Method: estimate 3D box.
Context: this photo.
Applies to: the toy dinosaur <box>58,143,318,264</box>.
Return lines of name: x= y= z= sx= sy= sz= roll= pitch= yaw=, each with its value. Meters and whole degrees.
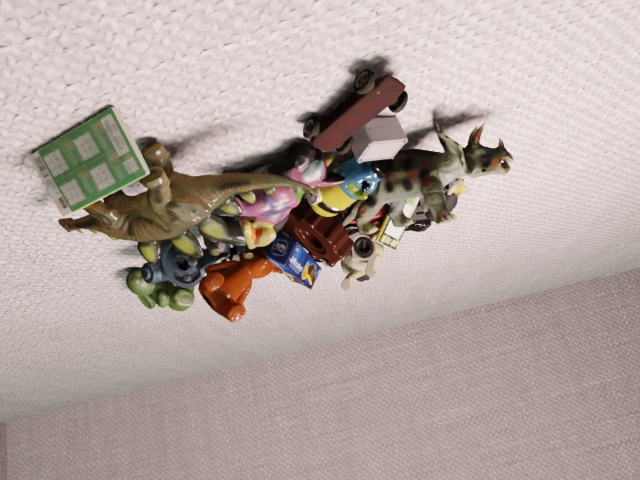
toy dinosaur: x=-0.246 y=-0.062 z=0.910 sx=0.472 sy=0.105 sz=0.198 roll=-12 pitch=137 yaw=19

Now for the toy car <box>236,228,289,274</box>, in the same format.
toy car: x=-0.121 y=0.009 z=1.300 sx=0.161 sy=0.109 sz=0.103 roll=12 pitch=127 yaw=-29

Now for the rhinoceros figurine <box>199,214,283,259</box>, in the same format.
rhinoceros figurine: x=-0.168 y=-0.019 z=1.159 sx=0.190 sy=0.112 sz=0.073 roll=0 pitch=124 yaw=-31

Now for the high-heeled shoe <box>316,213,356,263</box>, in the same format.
high-heeled shoe: x=-0.003 y=-0.004 z=1.358 sx=0.145 sy=0.086 sz=0.249 roll=9 pitch=148 yaw=-36

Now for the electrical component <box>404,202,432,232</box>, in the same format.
electrical component: x=0.253 y=-0.059 z=1.373 sx=0.119 sy=0.075 sz=0.047 roll=-4 pitch=159 yaw=-18

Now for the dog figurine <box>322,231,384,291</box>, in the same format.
dog figurine: x=0.116 y=0.034 z=1.344 sx=0.172 sy=0.121 sz=0.190 roll=-32 pitch=171 yaw=25

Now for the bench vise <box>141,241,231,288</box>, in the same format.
bench vise: x=-0.285 y=0.048 z=1.259 sx=0.241 sy=0.129 sz=0.223 roll=-24 pitch=160 yaw=38

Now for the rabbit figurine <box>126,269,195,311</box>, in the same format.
rabbit figurine: x=-0.420 y=0.115 z=1.400 sx=0.170 sy=0.121 sz=0.159 roll=19 pitch=154 yaw=-24

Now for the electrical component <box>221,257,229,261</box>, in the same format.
electrical component: x=-0.217 y=0.053 z=1.422 sx=0.102 sy=0.045 sz=0.078 roll=-13 pitch=131 yaw=-9

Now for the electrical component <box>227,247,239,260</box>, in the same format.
electrical component: x=-0.203 y=0.036 z=1.326 sx=0.063 sy=0.094 sz=0.021 roll=6 pitch=115 yaw=-43

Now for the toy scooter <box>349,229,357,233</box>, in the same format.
toy scooter: x=0.127 y=-0.016 z=1.412 sx=0.135 sy=0.075 sz=0.183 roll=-12 pitch=164 yaw=-6

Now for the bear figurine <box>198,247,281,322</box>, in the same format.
bear figurine: x=-0.163 y=0.076 z=1.170 sx=0.196 sy=0.120 sz=0.132 roll=-36 pitch=-166 yaw=-23

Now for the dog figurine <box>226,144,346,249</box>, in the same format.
dog figurine: x=-0.062 y=-0.089 z=1.028 sx=0.219 sy=0.109 sz=0.191 roll=-17 pitch=135 yaw=-2

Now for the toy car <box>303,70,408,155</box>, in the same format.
toy car: x=0.056 y=-0.209 z=0.881 sx=0.089 sy=0.053 sz=0.202 roll=21 pitch=145 yaw=-30

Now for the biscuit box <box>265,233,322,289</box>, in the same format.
biscuit box: x=-0.058 y=0.051 z=1.219 sx=0.059 sy=0.063 sz=0.202 roll=23 pitch=168 yaw=23

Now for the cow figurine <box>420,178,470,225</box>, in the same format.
cow figurine: x=0.292 y=-0.105 z=1.245 sx=0.068 sy=0.098 sz=0.167 roll=0 pitch=157 yaw=-18

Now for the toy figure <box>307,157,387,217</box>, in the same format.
toy figure: x=0.053 y=-0.105 z=1.059 sx=0.180 sy=0.089 sz=0.082 roll=-25 pitch=-159 yaw=31

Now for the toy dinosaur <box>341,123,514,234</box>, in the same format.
toy dinosaur: x=0.168 y=-0.118 z=1.079 sx=0.405 sy=0.192 sz=0.131 roll=-7 pitch=-179 yaw=34

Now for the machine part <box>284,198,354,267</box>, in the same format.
machine part: x=-0.009 y=-0.015 z=1.197 sx=0.056 sy=0.179 sz=0.179 roll=-50 pitch=169 yaw=-19
